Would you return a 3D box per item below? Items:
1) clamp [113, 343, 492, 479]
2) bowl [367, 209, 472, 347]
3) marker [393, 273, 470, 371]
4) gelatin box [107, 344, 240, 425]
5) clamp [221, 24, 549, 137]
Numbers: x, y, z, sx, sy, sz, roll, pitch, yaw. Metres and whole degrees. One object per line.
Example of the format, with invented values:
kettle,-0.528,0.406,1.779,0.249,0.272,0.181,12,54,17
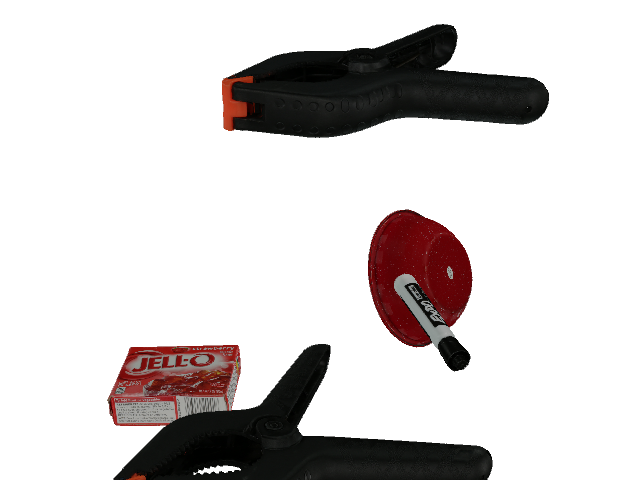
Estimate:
clamp,-0.029,0.117,0.621,0.209,0.036,0.165,-9,24,-29
bowl,0.126,0.040,1.224,0.055,0.162,0.161,-11,-7,41
marker,0.087,0.064,0.836,0.020,0.020,0.121,0,28,-19
gelatin box,-0.109,0.109,0.810,0.089,0.030,0.073,-1,24,5
clamp,0.027,-0.090,0.595,0.171,0.039,0.120,-3,23,-12
